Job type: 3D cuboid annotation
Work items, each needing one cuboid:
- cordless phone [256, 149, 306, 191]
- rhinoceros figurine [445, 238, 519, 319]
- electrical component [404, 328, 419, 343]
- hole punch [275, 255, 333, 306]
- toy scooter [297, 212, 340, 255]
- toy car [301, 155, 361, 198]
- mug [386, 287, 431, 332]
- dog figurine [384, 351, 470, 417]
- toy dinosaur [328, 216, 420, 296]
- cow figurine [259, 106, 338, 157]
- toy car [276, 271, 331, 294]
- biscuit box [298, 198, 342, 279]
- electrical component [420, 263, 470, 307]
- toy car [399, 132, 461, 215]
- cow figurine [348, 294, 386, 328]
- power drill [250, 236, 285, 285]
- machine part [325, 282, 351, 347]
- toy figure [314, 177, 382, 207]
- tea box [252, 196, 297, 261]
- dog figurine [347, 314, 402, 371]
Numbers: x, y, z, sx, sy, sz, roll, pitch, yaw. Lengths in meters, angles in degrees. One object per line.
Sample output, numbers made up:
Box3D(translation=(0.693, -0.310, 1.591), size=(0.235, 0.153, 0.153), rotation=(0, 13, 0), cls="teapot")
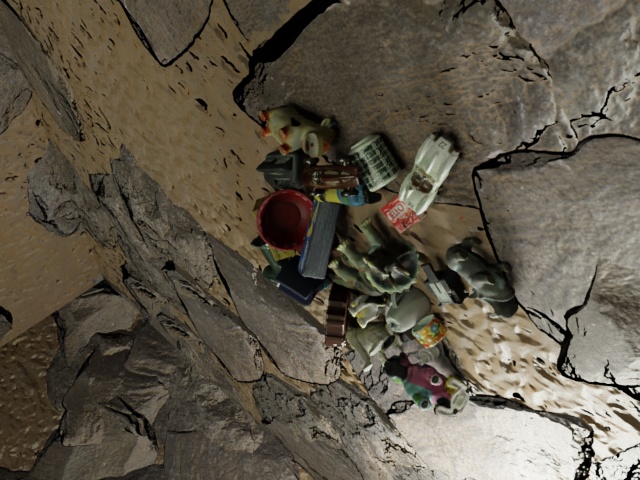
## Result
Box3D(translation=(-0.068, -0.147, 1.416), size=(0.147, 0.089, 0.184), rotation=(7, 139, 47), cls="cordless phone")
Box3D(translation=(0.339, 0.084, 1.124), size=(0.190, 0.073, 0.112), rotation=(46, 147, 8), cls="rhinoceros figurine")
Box3D(translation=(0.251, 0.239, 1.441), size=(0.094, 0.021, 0.063), rotation=(46, 147, 9), cls="electrical component")
Box3D(translation=(-0.052, 0.106, 1.482), size=(0.142, 0.116, 0.092), rotation=(29, 167, 16), cls="hole punch")
Box3D(translation=(-0.002, 0.004, 1.472), size=(0.135, 0.075, 0.183), rotation=(43, 143, 16), cls="toy scooter")
Box3D(translation=(0.018, -0.137, 1.168), size=(0.202, 0.053, 0.089), rotation=(12, 111, 58), cls="toy car")
Box3D(translation=(0.211, 0.170, 1.341), size=(0.081, 0.107, 0.109), rotation=(1, 125, 50), cls="mug")
Box3D(translation=(0.279, 0.384, 1.474), size=(0.191, 0.108, 0.219), rotation=(21, -179, -22), cls="dog figurine")
Box3D(translation=(0.129, 0.078, 1.334), size=(0.192, 0.131, 0.404), rotation=(47, 162, 12), cls="toy dinosaur")
Box3D(translation=(-0.043, -0.250, 1.242), size=(0.195, 0.127, 0.085), rotation=(43, 150, 40), cls="cow figurine")
Box3D(translation=(-0.050, 0.099, 1.595), size=(0.109, 0.162, 0.103), rotation=(100, 168, -60), cls="toy car")
Box3D(translation=(-0.003, -0.004, 1.365), size=(0.059, 0.063, 0.202), rotation=(-139, 61, -72), cls="biscuit box")
Box3D(translation=(0.279, 0.094, 1.233), size=(0.119, 0.048, 0.075), rotation=(56, 148, -7), cls="electrical component")
Box3D(translation=(0.216, -0.130, 1.075), size=(0.074, 0.056, 0.201), rotation=(41, 148, 15), cls="toy car")
Box3D(translation=(0.132, 0.168, 1.446), size=(0.068, 0.098, 0.167), rotation=(53, -171, -4), cls="cow figurine")
Box3D(translation=(-0.121, 0.075, 1.701), size=(0.232, 0.086, 0.207), rotation=(7, 135, 52), cls="power drill")
Box3D(translation=(0.053, 0.208, 1.499), size=(0.056, 0.179, 0.179), rotation=(5, 134, 7), cls="machine part")
Box3D(translation=(0.057, -0.120, 1.252), size=(0.180, 0.089, 0.082), rotation=(17, 103, 48), cls="toy figure")
Box3D(translation=(-0.127, -0.038, 1.551), size=(0.068, 0.098, 0.169), rotation=(-20, 115, 11), cls="tea box")
Box3D(translation=(0.131, 0.257, 1.556), size=(0.191, 0.121, 0.172), rotation=(49, 119, 38), cls="dog figurine")
